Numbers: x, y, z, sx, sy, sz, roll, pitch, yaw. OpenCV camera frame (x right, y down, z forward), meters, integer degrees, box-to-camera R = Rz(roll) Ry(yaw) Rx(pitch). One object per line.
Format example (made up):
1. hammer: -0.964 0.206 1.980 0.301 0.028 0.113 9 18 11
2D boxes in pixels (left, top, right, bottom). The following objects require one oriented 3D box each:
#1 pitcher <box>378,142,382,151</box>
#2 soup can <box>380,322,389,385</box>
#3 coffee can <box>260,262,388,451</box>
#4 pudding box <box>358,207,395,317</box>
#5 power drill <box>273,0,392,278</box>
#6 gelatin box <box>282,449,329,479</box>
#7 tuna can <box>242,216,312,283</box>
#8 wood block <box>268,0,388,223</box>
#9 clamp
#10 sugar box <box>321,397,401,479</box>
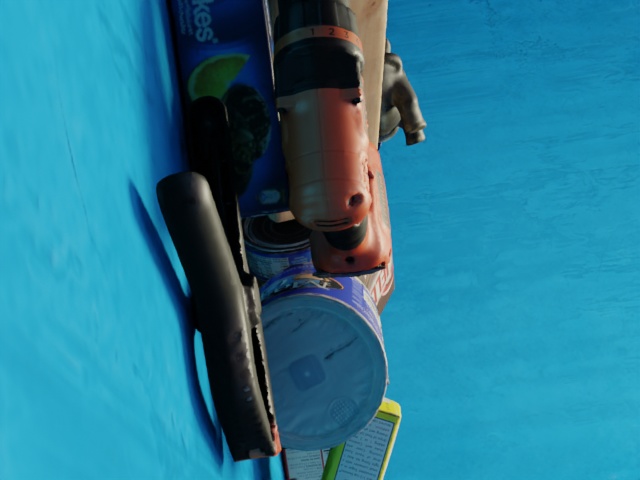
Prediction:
1. pitcher: -0.014 -0.158 1.188 0.243 0.145 0.149 -101 -166 -70
2. soup can: 0.016 0.121 1.096 0.068 0.102 0.068 -7 90 -87
3. coffee can: -0.006 0.076 0.746 0.140 0.103 0.103 -78 160 -82
4. pudding box: 0.028 0.036 0.889 0.113 0.039 0.090 -55 146 -46
5. power drill: 0.007 -0.068 0.672 0.187 0.057 0.184 69 17 -67
6. gelatin box: 0.005 0.198 0.952 0.030 0.073 0.089 -77 158 -83
7. tuna can: -0.021 -0.003 0.847 0.086 0.086 0.034 -94 173 -55
8. wood block: -0.012 -0.128 0.798 0.091 0.090 0.206 -127 -151 -44
9. clamp: -0.053 0.033 0.586 0.164 0.036 0.210 -87 168 -76
10. sugar box: 0.017 0.206 0.819 0.093 0.048 0.176 29 80 -86
